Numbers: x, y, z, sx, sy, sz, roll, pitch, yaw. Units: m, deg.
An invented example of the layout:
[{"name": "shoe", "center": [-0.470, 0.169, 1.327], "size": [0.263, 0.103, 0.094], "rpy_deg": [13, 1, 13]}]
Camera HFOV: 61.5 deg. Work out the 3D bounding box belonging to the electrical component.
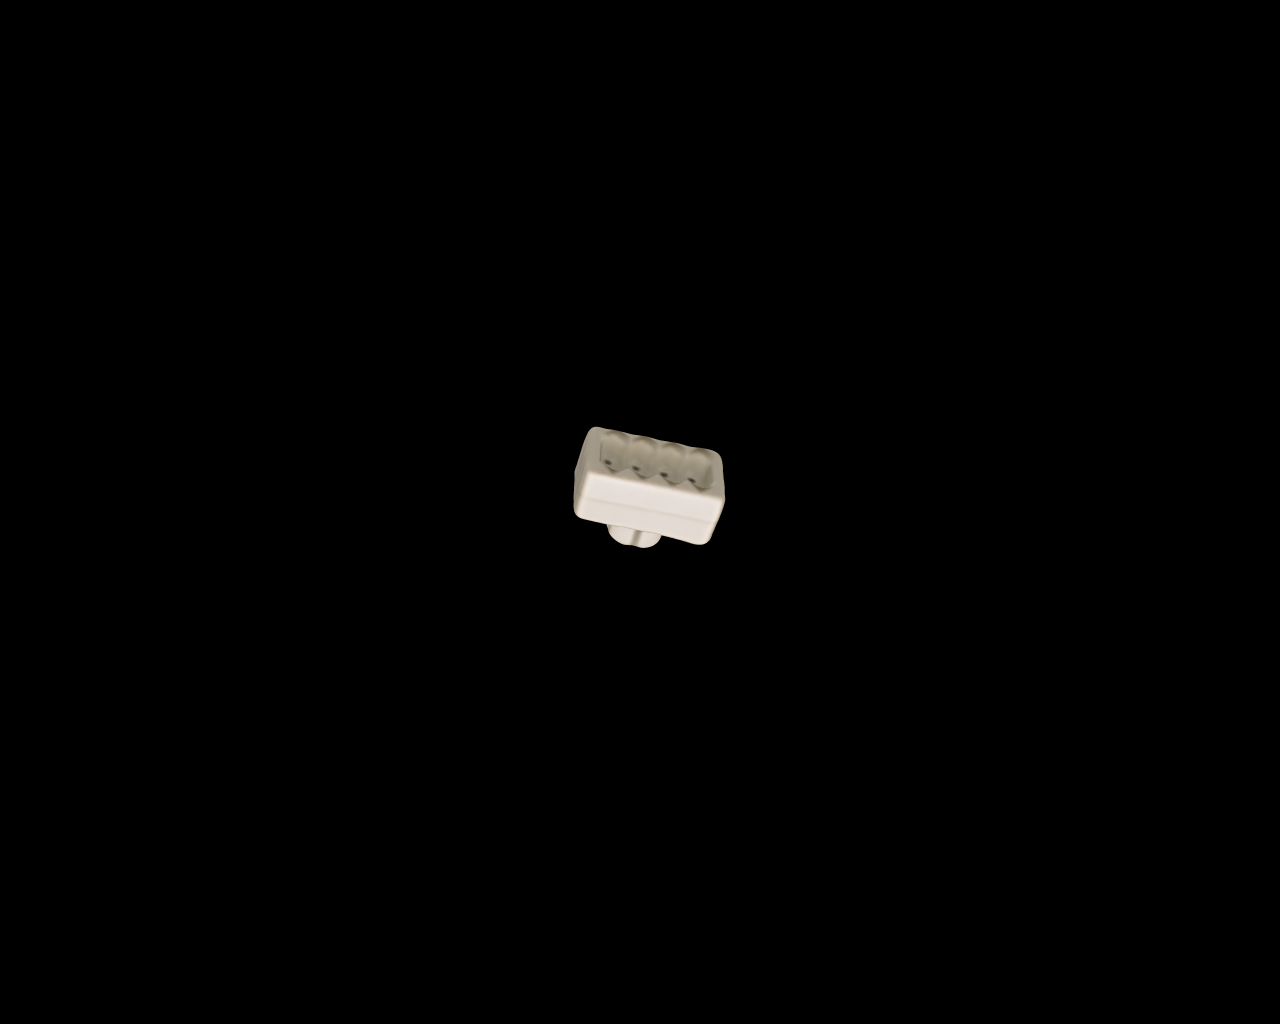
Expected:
[{"name": "electrical component", "center": [0.001, -0.003, 0.650], "size": [0.083, 0.075, 0.047], "rpy_deg": [12, 40, -10]}]
